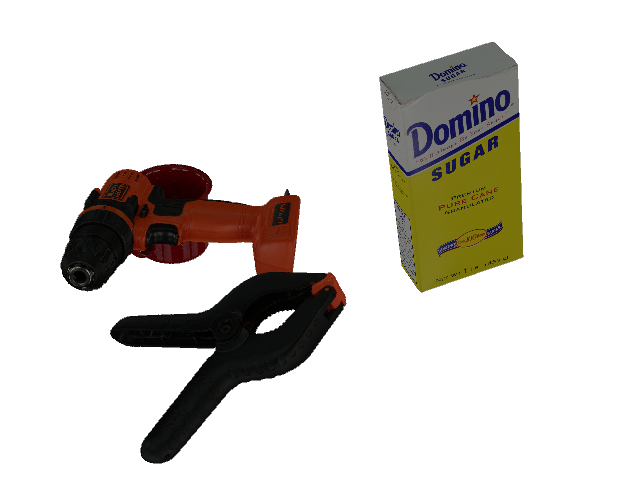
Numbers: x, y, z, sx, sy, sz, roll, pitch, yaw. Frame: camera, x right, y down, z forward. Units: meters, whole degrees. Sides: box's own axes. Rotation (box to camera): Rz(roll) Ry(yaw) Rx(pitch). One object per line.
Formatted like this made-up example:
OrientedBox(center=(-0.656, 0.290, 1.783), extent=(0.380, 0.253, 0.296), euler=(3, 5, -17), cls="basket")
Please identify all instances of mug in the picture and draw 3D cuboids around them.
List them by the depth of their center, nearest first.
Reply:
OrientedBox(center=(-0.173, -0.022, 1.190), extent=(0.093, 0.081, 0.117), euler=(19, 39, 23), cls="mug")

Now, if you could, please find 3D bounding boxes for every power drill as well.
OrientedBox(center=(-0.113, -0.003, 0.904), extent=(0.187, 0.057, 0.184), euler=(8, 27, 0), cls="power drill")

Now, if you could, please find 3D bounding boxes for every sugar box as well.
OrientedBox(center=(0.101, -0.051, 0.796), extent=(0.093, 0.176, 0.048), euler=(-19, 41, -10), cls="sugar box")

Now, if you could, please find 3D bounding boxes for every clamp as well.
OrientedBox(center=(-0.061, 0.079, 0.724), extent=(0.171, 0.120, 0.039), euler=(-22, -35, 10), cls="clamp")
